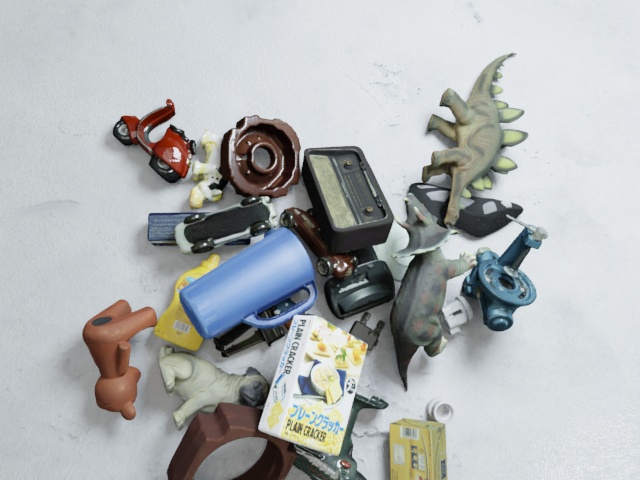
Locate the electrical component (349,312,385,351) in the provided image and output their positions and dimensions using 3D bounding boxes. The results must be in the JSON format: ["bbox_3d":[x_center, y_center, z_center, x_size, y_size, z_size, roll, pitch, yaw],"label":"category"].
[{"bbox_3d":[0.093,0.201,1.125,0.063,0.021,0.094,32,80,-2],"label":"electrical component"}]

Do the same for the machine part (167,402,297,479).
[{"bbox_3d":[-0.162,0.408,0.991,0.201,0.087,0.201,23,97,-32],"label":"machine part"}]

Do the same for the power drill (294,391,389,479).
[{"bbox_3d":[0.063,0.405,1.075,0.232,0.086,0.207,25,89,0],"label":"power drill"}]

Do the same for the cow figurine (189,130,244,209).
[{"bbox_3d":[-0.215,-0.137,1.111,0.098,0.068,0.167,13,83,-11],"label":"cow figurine"}]

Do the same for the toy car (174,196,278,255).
[{"bbox_3d":[-0.180,-0.028,1.044,0.202,0.056,0.073,-18,78,-10],"label":"toy car"}]

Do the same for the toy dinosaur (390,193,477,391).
[{"bbox_3d":[0.191,0.117,1.037,0.192,0.131,0.404,8,94,-50],"label":"toy dinosaur"}]

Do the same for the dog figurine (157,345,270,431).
[{"bbox_3d":[-0.207,0.267,1.054,0.190,0.121,0.172,-17,93,-21],"label":"dog figurine"}]

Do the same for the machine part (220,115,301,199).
[{"bbox_3d":[-0.121,-0.166,1.097,0.179,0.056,0.179,1,87,-33],"label":"machine part"}]

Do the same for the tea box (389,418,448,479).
[{"bbox_3d":[0.195,0.448,1.063,0.098,0.068,0.169,-4,84,37],"label":"tea box"}]

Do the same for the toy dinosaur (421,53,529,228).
[{"bbox_3d":[0.336,-0.238,1.155,0.199,0.105,0.471,17,72,-6],"label":"toy dinosaur"}]

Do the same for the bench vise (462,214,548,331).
[{"bbox_3d":[0.372,0.054,1.062,0.129,0.240,0.224,24,39,3],"label":"bench vise"}]

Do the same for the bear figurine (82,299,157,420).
[{"bbox_3d":[-0.379,0.232,1.033,0.132,0.120,0.195,-33,120,-49],"label":"bear figurine"}]

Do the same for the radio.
[{"bbox_3d":[0.052,-0.088,1.074,0.131,0.073,0.230,-8,54,-15],"label":"radio"}]

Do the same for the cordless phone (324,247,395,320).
[{"bbox_3d":[0.066,0.059,1.121,0.147,0.088,0.184,-20,75,-7],"label":"cordless phone"}]

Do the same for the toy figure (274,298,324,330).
[{"bbox_3d":[-0.036,0.169,1.096,0.154,0.064,0.057,37,118,4],"label":"toy figure"}]

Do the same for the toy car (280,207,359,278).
[{"bbox_3d":[-0.002,-0.003,1.076,0.089,0.053,0.202,-9,50,-42],"label":"toy car"}]

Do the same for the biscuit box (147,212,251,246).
[{"bbox_3d":[-0.242,-0.021,1.094,0.203,0.059,0.062,0,82,-6],"label":"biscuit box"}]

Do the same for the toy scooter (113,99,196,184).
[{"bbox_3d":[-0.321,-0.212,1.103,0.184,0.075,0.135,41,80,4],"label":"toy scooter"}]

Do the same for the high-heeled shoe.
[{"bbox_3d":[0.316,-0.082,1.177,0.249,0.086,0.145,-10,53,-25],"label":"high-heeled shoe"}]

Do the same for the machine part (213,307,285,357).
[{"bbox_3d":[-0.146,0.193,1.092,0.139,0.039,0.084,-23,92,-10],"label":"machine part"}]
